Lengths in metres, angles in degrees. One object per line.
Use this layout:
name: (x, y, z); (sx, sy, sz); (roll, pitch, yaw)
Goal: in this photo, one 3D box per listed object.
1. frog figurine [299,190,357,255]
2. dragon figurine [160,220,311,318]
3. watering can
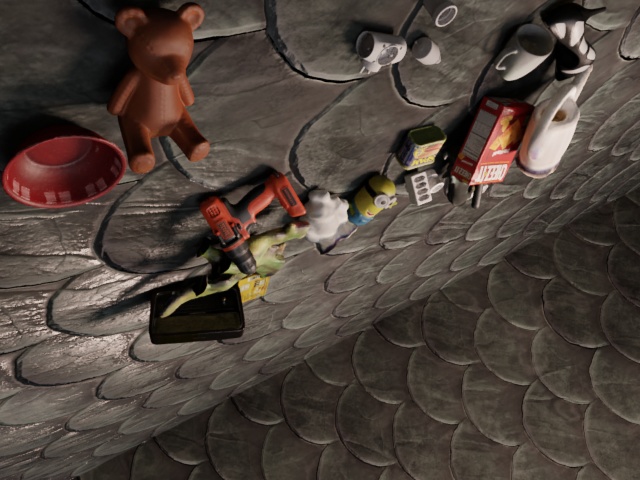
frog figurine: (0.004, -0.064, 1.274); (0.136, 0.125, 0.156); (-25, 123, 14)
dragon figurine: (-0.183, 0.070, 1.231); (0.404, 0.124, 0.241); (-41, 147, 26)
watering can: (0.585, -0.292, 1.275); (0.353, 0.105, 0.219); (-42, 150, -34)
